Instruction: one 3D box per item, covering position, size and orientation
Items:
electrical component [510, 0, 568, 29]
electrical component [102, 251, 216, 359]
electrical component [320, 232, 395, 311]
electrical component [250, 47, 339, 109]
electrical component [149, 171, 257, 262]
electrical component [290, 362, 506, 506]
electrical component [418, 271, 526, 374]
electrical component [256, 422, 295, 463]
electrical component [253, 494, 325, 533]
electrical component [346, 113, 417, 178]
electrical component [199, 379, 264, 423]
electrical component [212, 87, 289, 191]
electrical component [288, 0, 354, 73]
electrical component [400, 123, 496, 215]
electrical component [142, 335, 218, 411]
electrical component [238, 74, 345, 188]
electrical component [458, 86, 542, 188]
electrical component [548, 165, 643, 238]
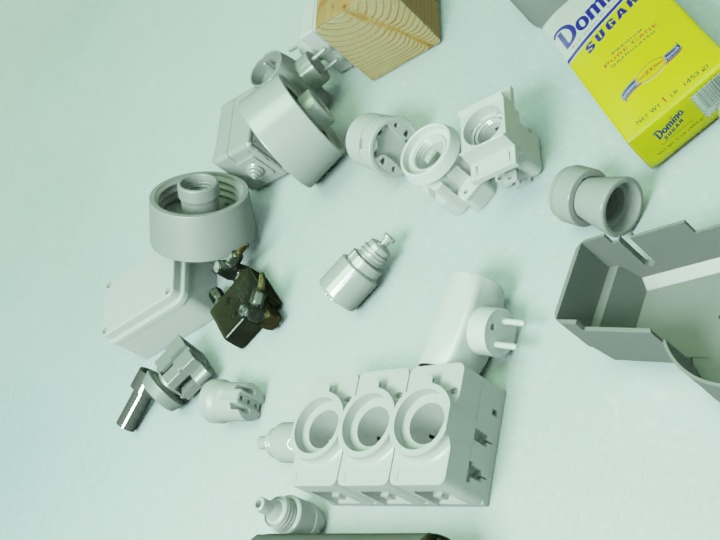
[{"bbox_3d":[0.173,-0.264,0.941,0.099,0.064,0.099,-42,29,30],"label":"electrical component"},{"bbox_3d":[-0.207,0.030,1.103,0.113,0.057,0.078,-30,46,28],"label":"electrical component"},{"bbox_3d":[0.000,0.000,0.930,0.078,0.040,0.040,-48,40,9],"label":"electrical component"},{"bbox_3d":[-0.057,-0.195,1.095,0.079,0.077,0.043,-38,42,20],"label":"electrical component"},{"bbox_3d":[-0.158,-0.061,1.071,0.108,0.060,0.108,-1,32,1],"label":"electrical component"},{"bbox_3d":[0.024,0.124,0.802,0.150,0.062,0.089,-10,57,41],"label":"electrical component"},{"bbox_3d":[0.090,0.045,0.806,0.079,0.043,0.077,4,67,46],"label":"electrical component"},{"bbox_3d":[-0.063,0.144,0.897,0.061,0.035,0.035,-9,57,44],"label":"electrical component"},{"bbox_3d":[-0.058,0.191,0.837,0.035,0.061,0.035,-25,48,31],"label":"electrical component"},{"bbox_3d":[0.020,-0.116,0.981,0.055,0.055,0.047,-58,36,-4],"label":"electrical component"},{"bbox_3d":[-0.115,0.118,0.965,0.046,0.040,0.040,-4,61,37],"label":"electrical component"},{"bbox_3d":[-0.112,-0.129,1.116,0.061,0.062,0.096,-23,49,33],"label":"electrical component"},{"bbox_3d":[-0.040,-0.238,1.117,0.077,0.066,0.047,-23,49,34],"label":"electrical component"},{"bbox_3d":[0.071,-0.087,0.906,0.058,0.057,0.078,-51,39,5],"label":"electrical component"},{"bbox_3d":[-0.175,0.101,1.032,0.055,0.048,0.066,-45,40,1],"label":"electrical component"},{"bbox_3d":[-0.059,-0.140,1.039,0.060,0.108,0.108,-39,42,10],"label":"electrical component"},{"bbox_3d":[0.114,-0.102,0.868,0.042,0.064,0.081,-22,50,32],"label":"electrical component"},{"bbox_3d":[0.172,-0.051,0.789,0.055,0.045,0.045,24,82,51],"label":"electrical component"}]
